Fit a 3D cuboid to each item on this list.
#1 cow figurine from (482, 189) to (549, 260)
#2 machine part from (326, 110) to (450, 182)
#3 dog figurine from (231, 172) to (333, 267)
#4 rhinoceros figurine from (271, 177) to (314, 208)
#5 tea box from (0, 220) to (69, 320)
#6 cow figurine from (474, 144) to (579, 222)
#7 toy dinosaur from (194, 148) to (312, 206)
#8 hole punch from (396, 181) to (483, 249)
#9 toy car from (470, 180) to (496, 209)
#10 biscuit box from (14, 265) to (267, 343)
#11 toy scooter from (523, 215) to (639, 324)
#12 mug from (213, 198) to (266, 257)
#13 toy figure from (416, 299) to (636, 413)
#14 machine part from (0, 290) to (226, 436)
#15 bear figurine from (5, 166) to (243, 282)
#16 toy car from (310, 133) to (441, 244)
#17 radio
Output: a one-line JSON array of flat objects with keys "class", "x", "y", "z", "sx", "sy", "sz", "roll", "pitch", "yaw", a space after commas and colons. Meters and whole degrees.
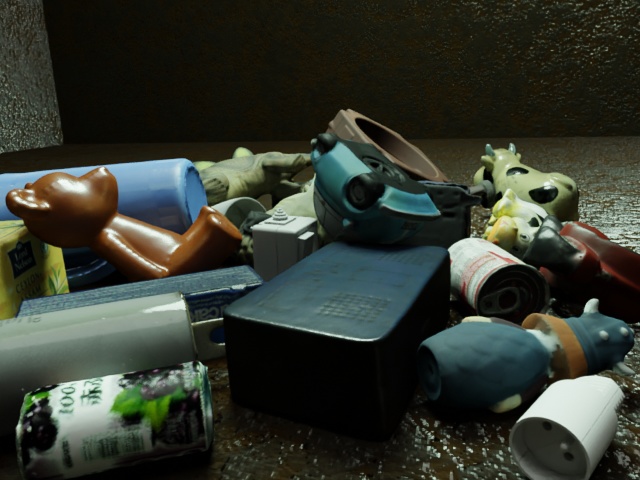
[{"class": "cow figurine", "x": 0.259, "y": -0.006, "z": 0.683, "sx": 0.098, "sy": 0.068, "sz": 0.167, "roll": 28, "pitch": 25, "yaw": 12}, {"class": "machine part", "x": 0.110, "y": -0.128, "z": 0.930, "sx": 0.201, "sy": 0.087, "sz": 0.201, "roll": 16, "pitch": 29, "yaw": -34}, {"class": "dog figurine", "x": -0.004, "y": -0.001, "z": 0.699, "sx": 0.172, "sy": 0.121, "sz": 0.190, "roll": 25, "pitch": 52, "yaw": 16}, {"class": "rhinoceros figurine", "x": 0.005, "y": -0.085, "z": 0.997, "sx": 0.190, "sy": 0.073, "sz": 0.112, "roll": -1, "pitch": 14, "yaw": 4}, {"class": "tea box", "x": -0.312, "y": 0.044, "z": 0.514, "sx": 0.068, "sy": 0.098, "sz": 0.170, "roll": -3, "pitch": 17, "yaw": -1}, {"class": "cow figurine", "x": 0.316, "y": -0.082, "z": 0.848, "sx": 0.085, "sy": 0.127, "sz": 0.195, "roll": -5, "pitch": 17, "yaw": -24}, {"class": "toy dinosaur", "x": -0.177, "y": -0.076, "z": 0.907, "sx": 0.471, "sy": 0.104, "sz": 0.199, "roll": -20, "pitch": 24, "yaw": -23}, {"class": "hole punch", "x": 0.128, "y": -0.015, "z": 0.659, "sx": 0.142, "sy": 0.115, "sz": 0.092, "roll": 6, "pitch": 8, "yaw": 25}, {"class": "toy car", "x": 0.184, "y": -0.043, "z": 0.780, "sx": 0.089, "sy": 0.053, "sz": 0.202, "roll": -11, "pitch": -3, "yaw": -6}, {"class": "biscuit box", "x": -0.144, "y": 0.070, "z": 0.463, "sx": 0.203, "sy": 0.059, "sz": 0.063, "roll": -8, "pitch": 15, "yaw": -21}, {"class": "toy scooter", "x": 0.273, "y": 0.030, "z": 0.529, "sx": 0.135, "sy": 0.075, "sz": 0.184, "roll": 27, "pitch": 12, "yaw": 18}, {"class": "mug", "x": -0.126, "y": -0.020, "z": 0.764, "sx": 0.107, "sy": 0.080, "sz": 0.109, "roll": -1, "pitch": 16, "yaw": 43}, {"class": "toy figure", "x": 0.147, "y": 0.081, "z": 0.382, "sx": 0.154, "sy": 0.064, "sz": 0.058, "roll": -6, "pitch": 0, "yaw": -12}, {"class": "machine part", "x": -0.176, "y": 0.086, "z": 0.374, "sx": 0.243, "sy": 0.079, "sz": 0.079, "roll": -7, "pitch": 16, "yaw": -21}, {"class": "bear figurine", "x": -0.197, "y": -0.021, "z": 0.549, "sx": 0.132, "sy": 0.195, "sz": 0.120, "roll": -50, "pitch": 16, "yaw": -4}, {"class": "toy car", "x": 0.042, "y": -0.043, "z": 0.591, "sx": 0.109, "sy": 0.103, "sz": 0.162, "roll": 3, "pitch": 33, "yaw": -45}, {"class": "radio", "x": 0.027, "y": 0.062, "z": 0.453, "sx": 0.131, "sy": 0.073, "sz": 0.229, "roll": 4, "pitch": 14, "yaw": 23}]
